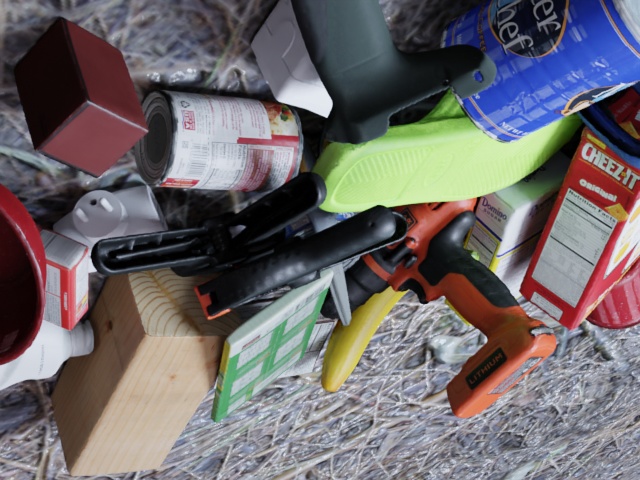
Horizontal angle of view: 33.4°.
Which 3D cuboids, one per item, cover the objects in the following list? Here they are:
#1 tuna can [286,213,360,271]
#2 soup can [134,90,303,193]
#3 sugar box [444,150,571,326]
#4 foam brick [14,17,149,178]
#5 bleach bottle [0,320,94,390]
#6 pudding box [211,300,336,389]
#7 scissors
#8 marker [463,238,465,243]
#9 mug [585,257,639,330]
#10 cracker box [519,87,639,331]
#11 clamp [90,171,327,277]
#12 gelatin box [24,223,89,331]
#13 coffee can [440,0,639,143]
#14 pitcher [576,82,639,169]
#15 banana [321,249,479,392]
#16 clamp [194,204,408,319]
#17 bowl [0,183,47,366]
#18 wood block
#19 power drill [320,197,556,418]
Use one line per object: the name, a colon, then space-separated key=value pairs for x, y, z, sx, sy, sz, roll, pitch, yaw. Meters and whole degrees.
tuna can: x=-0.006 y=0.001 z=0.919 sx=0.086 sy=0.034 sz=0.086 roll=-16 pitch=144 yaw=-12
soup can: x=-0.072 y=-0.069 z=0.758 sx=0.102 sy=0.068 sz=0.069 roll=2 pitch=138 yaw=-32
sugar box: x=0.178 y=-0.001 z=0.999 sx=0.093 sy=0.048 sz=0.176 roll=-29 pitch=148 yaw=-29
foam brick: x=-0.152 y=-0.089 z=0.676 sx=0.053 sy=0.078 sz=0.051 roll=-39 pitch=144 yaw=23
bleach bottle: x=-0.306 y=0.099 z=0.845 sx=0.250 sy=0.068 sz=0.103 roll=-6 pitch=138 yaw=-28
pudding box: x=-0.050 y=0.096 z=1.015 sx=0.113 sy=0.039 sz=0.090 roll=-8 pitch=142 yaw=-26
scissors: x=0.019 y=-0.021 z=0.868 sx=0.096 sy=0.016 sz=0.201 roll=-34 pitch=126 yaw=-4
marker: x=0.090 y=0.033 z=1.031 sx=0.121 sy=0.020 sz=0.020 roll=-34 pitch=144 yaw=13
mug: x=0.306 y=0.024 z=1.099 sx=0.117 sy=0.093 sz=0.081 roll=-52 pitch=142 yaw=-14
cracker box: x=0.265 y=-0.045 z=0.935 sx=0.164 sy=0.072 sz=0.214 roll=-39 pitch=154 yaw=-33
clamp: x=-0.083 y=0.002 z=0.798 sx=0.164 sy=0.036 sz=0.210 roll=-16 pitch=173 yaw=-8
gelatin box: x=-0.214 y=0.019 z=0.783 sx=0.089 sy=0.030 sz=0.073 roll=23 pitch=138 yaw=8
coffee can: x=0.169 y=-0.140 z=0.739 sx=0.102 sy=0.103 sz=0.141 roll=13 pitch=152 yaw=-41
pitcher: x=0.291 y=-0.113 z=0.762 sx=0.144 sy=0.243 sz=0.149 roll=-5 pitch=135 yaw=-21
banana: x=0.061 y=0.057 z=0.998 sx=0.037 sy=0.069 sz=0.198 roll=33 pitch=111 yaw=-29
clamp: x=-0.009 y=0.014 z=0.807 sx=0.172 sy=0.039 sz=0.120 roll=-21 pitch=170 yaw=17
bowl: x=-0.245 y=0.006 z=0.724 sx=0.162 sy=0.055 sz=0.162 roll=9 pitch=121 yaw=16
wood block: x=-0.156 y=0.110 z=0.924 sx=0.090 sy=0.091 sz=0.206 roll=2 pitch=138 yaw=-33
power drill: x=0.098 y=0.058 z=0.924 sx=0.185 sy=0.188 sz=0.057 roll=-45 pitch=156 yaw=23
